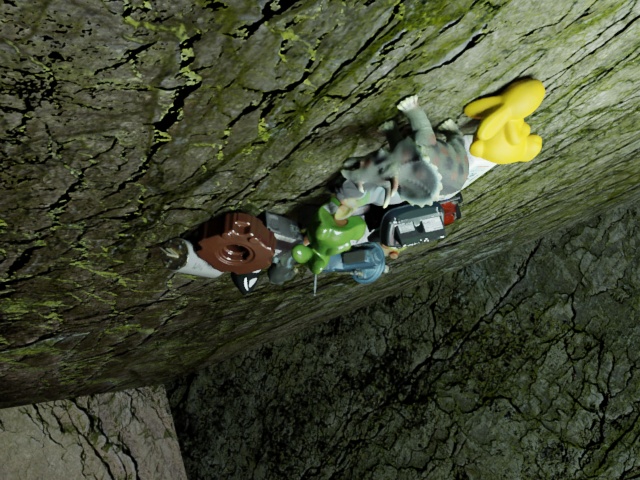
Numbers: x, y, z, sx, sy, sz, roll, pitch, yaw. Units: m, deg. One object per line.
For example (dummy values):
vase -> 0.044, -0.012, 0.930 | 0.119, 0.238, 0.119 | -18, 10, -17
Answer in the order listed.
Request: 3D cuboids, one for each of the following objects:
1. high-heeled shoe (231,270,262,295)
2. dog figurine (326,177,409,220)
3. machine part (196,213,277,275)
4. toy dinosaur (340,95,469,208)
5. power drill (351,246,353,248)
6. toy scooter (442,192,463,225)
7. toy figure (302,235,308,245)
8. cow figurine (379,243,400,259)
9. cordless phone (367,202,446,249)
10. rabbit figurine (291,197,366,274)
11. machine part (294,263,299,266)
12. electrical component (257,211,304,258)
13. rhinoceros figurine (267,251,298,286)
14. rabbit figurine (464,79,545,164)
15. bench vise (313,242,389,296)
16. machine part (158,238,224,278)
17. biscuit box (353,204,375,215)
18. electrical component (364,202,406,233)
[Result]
high-heeled shoe -> -0.167, 0.086, 1.422 | 0.086, 0.145, 0.248 | -22, 162, 14
dog figurine -> 0.129, -0.113, 1.178 | 0.219, 0.108, 0.191 | -19, 168, 14
machine part -> -0.186, 0.013, 1.192 | 0.179, 0.056, 0.179 | 0, 145, 0
toy dinosaur -> 0.213, -0.143, 1.007 | 0.131, 0.192, 0.404 | -29, 160, 38
power drill -> 0.089, 0.016, 1.614 | 0.232, 0.086, 0.207 | -8, 165, -32
toy scooter -> 0.346, -0.086, 1.579 | 0.135, 0.075, 0.183 | -21, 162, 5
toy figure -> -0.004, -0.006, 1.469 | 0.154, 0.064, 0.058 | -23, -158, 6
cow figurine -> 0.231, -0.005, 1.670 | 0.195, 0.085, 0.127 | -19, -149, 49
cordless phone -> 0.192, -0.022, 1.229 | 0.147, 0.088, 0.184 | -13, 173, -16
rabbit figurine -> 0.010, 0.016, 1.230 | 0.159, 0.121, 0.170 | -48, 168, -49
machine part -> -0.068, 0.038, 1.577 | 0.084, 0.039, 0.138 | -24, 163, -3
electrical component -> -0.122, -0.007, 1.275 | 0.115, 0.058, 0.134 | 20, 141, -40
rhinoceros figurine -> -0.096, 0.038, 1.421 | 0.112, 0.073, 0.190 | -29, 151, -42
rabbit figurine -> 0.363, -0.242, 1.050 | 0.162, 0.122, 0.173 | -4, 147, -17
bench vise -> 0.102, 0.070, 1.500 | 0.224, 0.129, 0.240 | -24, 157, 33
machine part -> -0.291, 0.044, 1.255 | 0.079, 0.079, 0.243 | -23, 164, 14
biscuit box -> 0.157, -0.114, 1.277 | 0.203, 0.063, 0.059 | -16, 163, -14
electrical component -> 0.168, -0.063, 1.261 | 0.119, 0.048, 0.074 | -12, 162, -16
